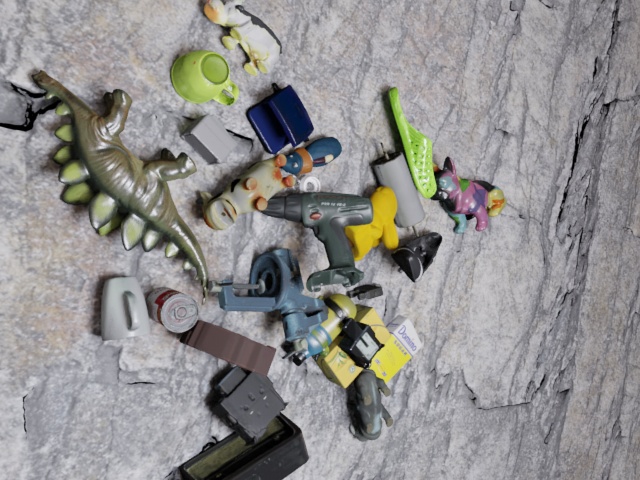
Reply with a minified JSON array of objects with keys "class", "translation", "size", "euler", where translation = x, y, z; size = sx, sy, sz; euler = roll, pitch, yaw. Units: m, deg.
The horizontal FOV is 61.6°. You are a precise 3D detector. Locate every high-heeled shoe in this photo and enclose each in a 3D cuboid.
[{"class":"high-heeled shoe","translation":[0.242,0.023,1.246],"size":[0.145,0.248,0.086],"euler":[-41,83,-2]}]

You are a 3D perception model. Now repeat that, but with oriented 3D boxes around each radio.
[{"class":"radio","translation":[-0.143,0.436,1.053],"size":[0.229,0.131,0.073],"euler":[-25,108,-30]}]

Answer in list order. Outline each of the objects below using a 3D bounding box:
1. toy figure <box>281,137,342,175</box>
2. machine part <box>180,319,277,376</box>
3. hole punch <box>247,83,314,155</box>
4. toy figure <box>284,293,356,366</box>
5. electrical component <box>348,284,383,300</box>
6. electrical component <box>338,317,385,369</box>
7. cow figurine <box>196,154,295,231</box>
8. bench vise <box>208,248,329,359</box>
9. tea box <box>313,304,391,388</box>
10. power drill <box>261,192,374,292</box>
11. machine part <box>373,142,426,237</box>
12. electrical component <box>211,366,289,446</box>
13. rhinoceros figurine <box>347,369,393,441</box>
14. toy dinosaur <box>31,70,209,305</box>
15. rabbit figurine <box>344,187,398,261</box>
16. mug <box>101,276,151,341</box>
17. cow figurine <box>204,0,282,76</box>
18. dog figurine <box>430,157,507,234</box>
[{"class":"toy figure","translation":[-0.022,-0.174,1.140],"size":[0.154,0.064,0.057],"euler":[-28,112,-29]},{"class":"machine part","translation":[-0.169,0.197,0.998],"size":[0.179,0.179,0.056],"euler":[30,73,-31]},{"class":"hole punch","translation":[-0.067,-0.248,1.092],"size":[0.116,0.092,0.142],"euler":[-43,110,-30]},{"class":"toy figure","translation":[0.006,0.192,1.163],"size":[0.180,0.089,0.082],"euler":[-43,118,-26]},{"class":"electrical component","translation":[0.114,0.120,1.245],"size":[0.094,0.063,0.021],"euler":[-12,99,-34]},{"class":"electrical component","translation":[0.079,0.215,1.156],"size":[0.119,0.048,0.075],"euler":[47,67,-24]},{"class":"cow figurine","translation":[-0.152,-0.087,1.039],"size":[0.195,0.127,0.085],"euler":[-46,117,-38]},{"class":"bench vise","translation":[-0.105,0.116,1.047],"size":[0.240,0.129,0.223],"euler":[7,69,-39]},{"class":"tea box","translation":[0.071,0.237,1.221],"size":[0.169,0.068,0.098],"euler":[-44,114,-24]},{"class":"power drill","translation":[-0.002,-0.003,1.063],"size":[0.232,0.085,0.207],"euler":[-6,56,-3]},{"class":"machine part","translation":[0.188,-0.118,1.274],"size":[0.079,0.079,0.243],"euler":[-34,109,-27]},{"class":"electrical component","translation":[-0.145,0.317,1.061],"size":[0.134,0.058,0.115],"euler":[47,48,-2]},{"class":"rhinoceros figurine","translation":[0.106,0.385,1.225],"size":[0.073,0.112,0.190],"euler":[-17,119,-27]},{"class":"toy dinosaur","translation":[-0.320,-0.090,0.931],"size":[0.198,0.105,0.471],"euler":[-48,110,-17]},{"class":"rabbit figurine","translation":[0.119,-0.041,1.207],"size":[0.173,0.122,0.162],"euler":[-48,121,-23]},{"class":"mug","translation":[-0.339,0.115,0.927],"size":[0.081,0.109,0.107],"euler":[-7,84,-30]},{"class":"cow figurine","translation":[-0.143,-0.410,1.045],"size":[0.167,0.068,0.098],"euler":[48,62,-29]},{"class":"dog figurine","translation":[0.365,-0.132,1.374],"size":[0.191,0.109,0.219],"euler":[-44,112,-23]}]
